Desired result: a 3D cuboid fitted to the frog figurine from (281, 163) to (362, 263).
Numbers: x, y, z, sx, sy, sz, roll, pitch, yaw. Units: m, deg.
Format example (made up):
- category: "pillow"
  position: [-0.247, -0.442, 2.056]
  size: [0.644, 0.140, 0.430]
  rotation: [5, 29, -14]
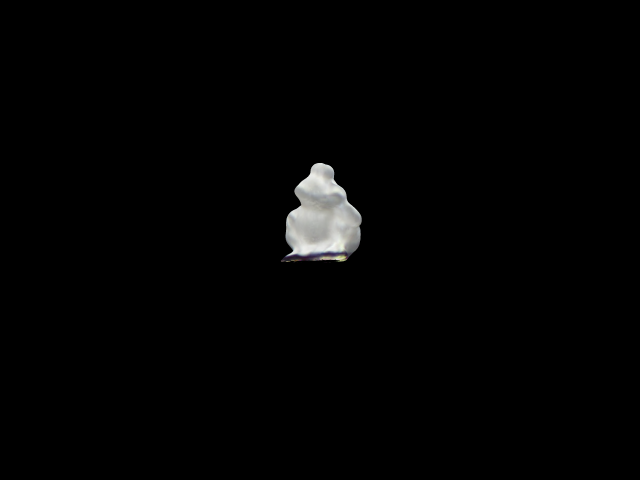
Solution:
- category: "frog figurine"
  position: [0.003, -0.043, 0.850]
  size: [0.122, 0.160, 0.137]
  rotation: [7, -10, -43]
